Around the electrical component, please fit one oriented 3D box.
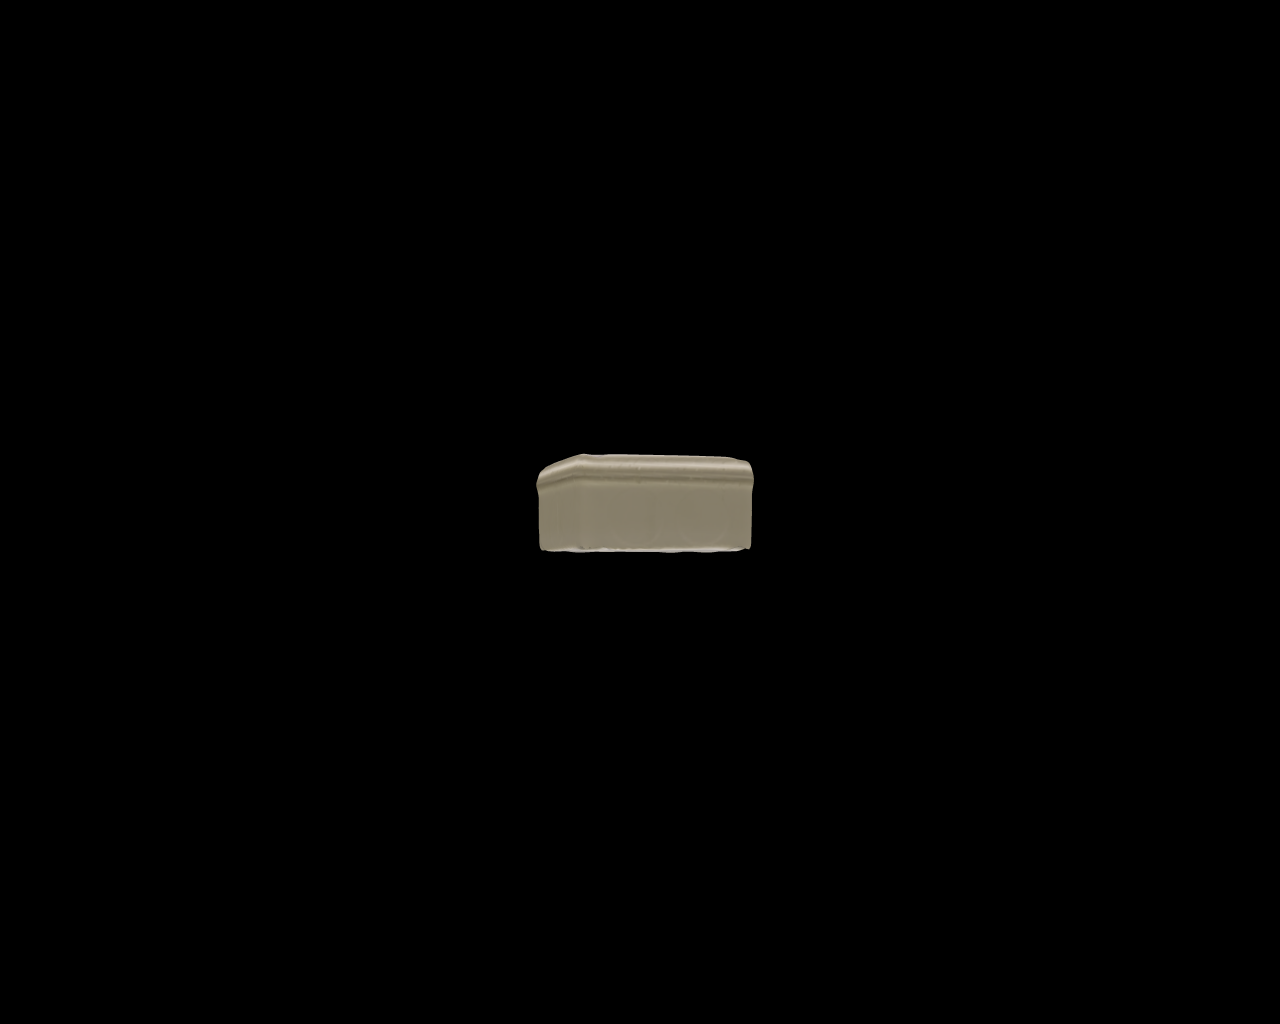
[{"bbox_3d":[0.001,-0.003,0.650,0.109,0.056,0.108,1,-2,-19],"label":"electrical component"}]
